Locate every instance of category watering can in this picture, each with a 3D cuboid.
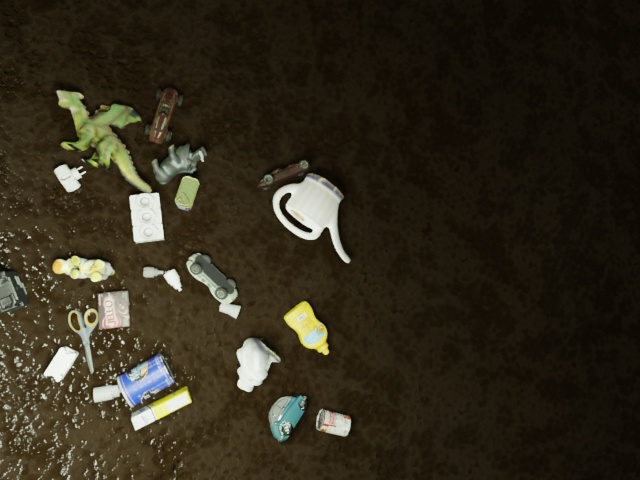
[{"bbox_3d":[0.005,-0.091,1.801,0.346,0.103,0.227,35,75,-7],"label":"watering can"}]

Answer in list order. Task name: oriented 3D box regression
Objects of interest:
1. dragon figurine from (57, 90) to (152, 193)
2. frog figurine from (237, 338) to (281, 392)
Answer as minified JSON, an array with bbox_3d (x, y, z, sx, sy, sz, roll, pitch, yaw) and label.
[{"bbox_3d":[-0.675,-0.342,1.668,0.408,0.121,0.247,31,68,-12],"label":"dragon figurine"},{"bbox_3d":[-0.222,0.402,1.666,0.139,0.120,0.160,40,82,27],"label":"frog figurine"}]
